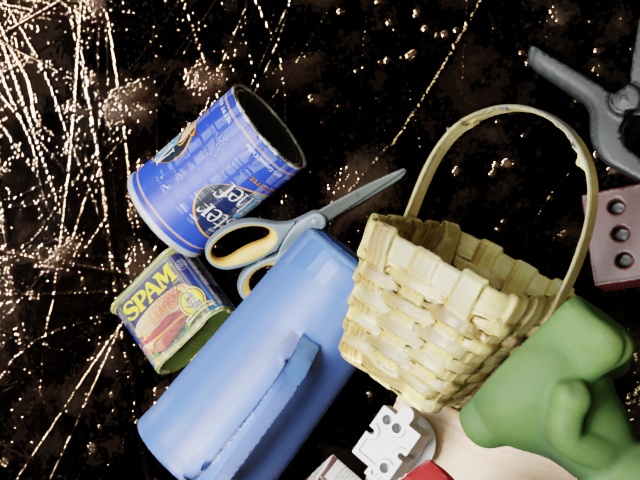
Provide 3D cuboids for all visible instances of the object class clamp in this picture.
[{"bbox_3d":[0.262,-0.123,0.886,0.120,0.039,0.171,-36,73,25],"label":"clamp"}]

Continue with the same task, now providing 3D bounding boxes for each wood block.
[{"bbox_3d":[0.154,0.198,0.856,0.206,0.090,0.090,22,91,27],"label":"wood block"}]

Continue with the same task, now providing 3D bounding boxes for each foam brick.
[{"bbox_3d":[0.248,-0.001,0.865,0.053,0.051,0.078,-11,76,24],"label":"foam brick"}]

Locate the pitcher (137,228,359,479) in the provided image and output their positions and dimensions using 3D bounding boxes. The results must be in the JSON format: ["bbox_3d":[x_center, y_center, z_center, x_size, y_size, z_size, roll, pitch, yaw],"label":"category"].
[{"bbox_3d":[-0.038,0.114,0.934,0.243,0.144,0.149,-52,51,4],"label":"pitcher"}]

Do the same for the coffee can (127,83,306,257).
[{"bbox_3d":[-0.098,-0.065,1.018,0.140,0.102,0.103,-38,67,16],"label":"coffee can"}]

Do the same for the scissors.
[{"bbox_3d":[-0.007,0.001,1.005,0.202,0.016,0.096,-15,113,1],"label":"scissors"}]

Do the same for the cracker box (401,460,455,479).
[{"bbox_3d":[0.113,0.260,0.742,0.072,0.213,0.164,-39,62,-14],"label":"cracker box"}]

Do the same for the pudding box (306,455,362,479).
[{"bbox_3d":[0.017,0.238,0.892,0.090,0.039,0.114,40,145,4],"label":"pudding box"}]

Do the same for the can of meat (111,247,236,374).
[{"bbox_3d":[-0.141,0.069,1.044,0.102,0.057,0.084,-44,69,14],"label":"can of meat"}]
